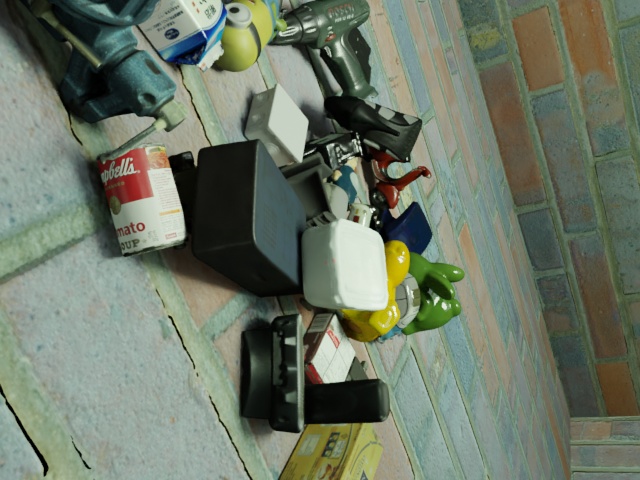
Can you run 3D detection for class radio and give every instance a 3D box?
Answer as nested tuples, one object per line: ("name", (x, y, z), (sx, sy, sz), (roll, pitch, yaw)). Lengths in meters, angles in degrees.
("radio", (-0.074, -0.016, 0.646), (0.229, 0.073, 0.131), (57, 28, -69))

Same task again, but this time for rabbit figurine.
("rabbit figurine", (0.206, 0.099, 1.089), (0.170, 0.159, 0.121), (60, 43, -26))
("rabbit figurine", (0.096, 0.083, 0.892), (0.173, 0.122, 0.162), (-56, 159, -23))

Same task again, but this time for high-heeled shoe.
("high-heeled shoe", (0.102, -0.213, 0.994), (0.086, 0.145, 0.248), (-67, 165, 12))

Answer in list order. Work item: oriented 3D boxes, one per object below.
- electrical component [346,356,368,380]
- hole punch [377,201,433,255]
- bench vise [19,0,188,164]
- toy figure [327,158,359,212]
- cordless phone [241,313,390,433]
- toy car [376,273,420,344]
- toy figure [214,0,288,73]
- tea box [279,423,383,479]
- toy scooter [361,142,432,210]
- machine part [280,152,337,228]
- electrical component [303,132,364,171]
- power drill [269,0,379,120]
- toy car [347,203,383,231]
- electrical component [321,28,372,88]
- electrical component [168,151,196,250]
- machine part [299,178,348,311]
("electrical component", (0.058, 0.229, 0.904), (0.063, 0.021, 0.094), (64, 33, -23))
("hole punch", (0.178, -0.010, 1.146), (0.142, 0.092, 0.116), (59, 37, -36))
("bench vise", (-0.170, -0.212, 0.467), (0.223, 0.241, 0.129), (57, 36, -5))
("toy figure", (0.042, -0.121, 0.980), (0.064, 0.058, 0.154), (105, -7, -57))
("cordless phone", (-0.003, 0.159, 0.657), (0.088, 0.184, 0.146), (24, 59, -51))
("toy car", (0.134, 0.108, 1.005), (0.109, 0.103, 0.161), (2, 75, -59))
("toy figure", (-0.101, -0.306, 0.769), (0.089, 0.082, 0.180), (61, 31, -25))
("tea box", (0.010, 0.314, 0.708), (0.068, 0.098, 0.170), (66, 32, -19))
("toy scooter", (0.159, -0.160, 1.118), (0.075, 0.135, 0.183), (-1, 79, -60))
("machine part", (-0.014, -0.072, 0.804), (0.039, 0.084, 0.139), (74, 1, -56))
("electrical component", (0.005, -0.141, 0.890), (0.119, 0.075, 0.047), (-32, 117, -33))
("power drill", (0.016, -0.325, 0.967), (0.232, 0.086, 0.207), (-43, 119, -30))
("toy car", (0.076, -0.014, 0.950), (0.201, 0.056, 0.073), (46, 55, -77))
("electrical component", (0.061, -0.377, 1.109), (0.134, 0.058, 0.115), (43, 46, -45))
("electrical component", (-0.154, -0.048, 0.616), (0.078, 0.045, 0.102), (-27, 102, -31))
("machine part", (-0.002, -0.003, 0.831), (0.079, 0.079, 0.243), (47, 41, -43))
